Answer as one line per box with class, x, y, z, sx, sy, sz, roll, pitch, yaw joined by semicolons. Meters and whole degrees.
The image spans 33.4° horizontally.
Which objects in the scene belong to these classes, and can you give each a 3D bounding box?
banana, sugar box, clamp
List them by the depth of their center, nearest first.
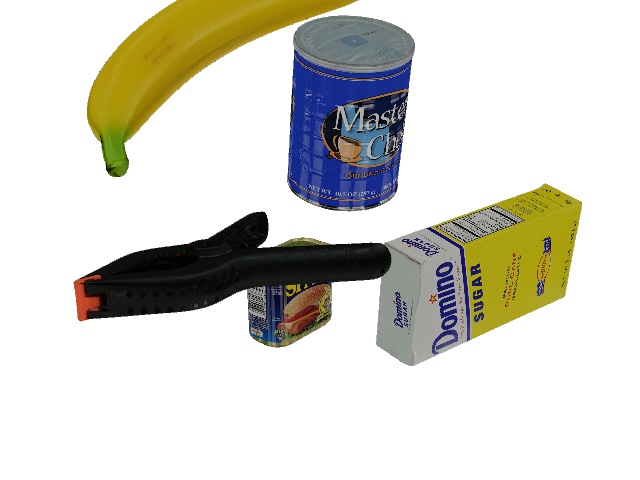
banana;-0.052;-0.103;0.553;0.070;0.197;0.037;40;-24;20
clamp;-0.067;0.020;0.740;0.209;0.036;0.165;-17;19;-41
sugar box;0.124;0.025;0.823;0.175;0.093;0.048;-22;37;-35

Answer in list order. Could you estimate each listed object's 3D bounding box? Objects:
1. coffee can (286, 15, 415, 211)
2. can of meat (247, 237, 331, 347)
coffee can;0.024;-0.112;0.934;0.103;0.140;0.103;3;34;-2
can of meat;-0.031;0.054;1.112;0.058;0.084;0.101;17;27;36
